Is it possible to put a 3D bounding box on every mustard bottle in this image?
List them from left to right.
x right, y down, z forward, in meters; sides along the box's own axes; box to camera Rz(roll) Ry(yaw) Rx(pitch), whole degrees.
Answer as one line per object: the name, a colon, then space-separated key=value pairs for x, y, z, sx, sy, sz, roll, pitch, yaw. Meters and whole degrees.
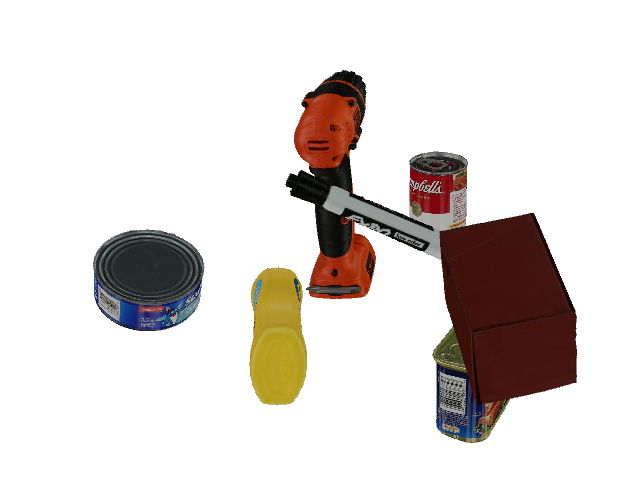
mustard bottle: x=-0.046 y=0.084 z=1.145 sx=0.058 sy=0.096 sz=0.191 roll=-1 pitch=28 yaw=-3

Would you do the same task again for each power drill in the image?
power drill: x=0.017 y=-0.054 z=0.992 sx=0.057 sy=0.188 sz=0.184 roll=-1 pitch=23 yaw=13

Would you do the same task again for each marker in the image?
marker: x=0.033 y=-0.018 z=0.725 sx=0.121 sy=0.020 sz=0.020 roll=23 pitch=-5 yaw=-10

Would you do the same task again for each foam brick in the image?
foam brick: x=0.093 y=0.033 z=0.534 sx=0.051 sy=0.053 sz=0.078 roll=-10 pitch=40 yaw=1

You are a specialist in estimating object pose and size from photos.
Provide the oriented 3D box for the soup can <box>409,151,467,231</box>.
soup can: x=0.138 y=-0.046 z=1.262 sx=0.068 sy=0.102 sz=0.068 roll=-1 pitch=26 yaw=0

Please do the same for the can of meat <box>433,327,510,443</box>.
can of meat: x=0.146 y=0.129 z=1.009 sx=0.058 sy=0.084 sz=0.101 roll=11 pitch=29 yaw=26

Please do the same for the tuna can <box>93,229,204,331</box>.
tuna can: x=-0.136 y=0.031 z=0.841 sx=0.086 sy=0.034 sz=0.086 roll=6 pitch=40 yaw=-5
